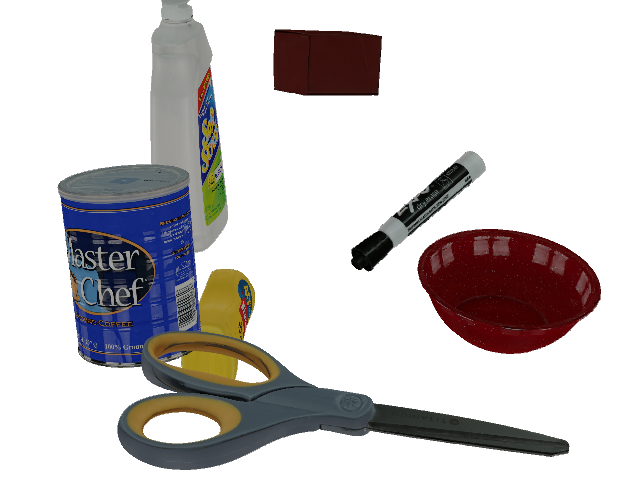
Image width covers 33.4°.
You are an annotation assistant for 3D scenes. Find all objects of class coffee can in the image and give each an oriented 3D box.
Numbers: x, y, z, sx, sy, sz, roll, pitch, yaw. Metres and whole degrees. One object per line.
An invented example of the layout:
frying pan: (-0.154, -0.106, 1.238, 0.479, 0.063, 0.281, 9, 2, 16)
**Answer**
coffee can: (-0.151, 0.018, 0.859, 0.103, 0.140, 0.103, -3, 16, 1)

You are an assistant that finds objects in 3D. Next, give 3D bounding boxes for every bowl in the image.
bowl: (0.165, 0.053, 0.958, 0.162, 0.055, 0.162, 2, 32, -2)

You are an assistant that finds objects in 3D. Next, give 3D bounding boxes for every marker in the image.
marker: (0.066, -0.019, 0.721, 0.121, 0.020, 0.020, -40, 18, -22)

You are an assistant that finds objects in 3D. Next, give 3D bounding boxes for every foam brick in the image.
foam brick: (0.006, -0.150, 0.900, 0.078, 0.051, 0.053, -6, 17, -35)

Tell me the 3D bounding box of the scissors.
scissors: (-0.001, 0.085, 0.470, 0.202, 0.016, 0.096, 16, 34, 22)

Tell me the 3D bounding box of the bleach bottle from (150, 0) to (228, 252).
bleach bottle: (-0.141, -0.120, 1.095, 0.068, 0.251, 0.102, 5, 28, 13)

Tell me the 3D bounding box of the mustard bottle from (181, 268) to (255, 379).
mustard bottle: (-0.108, 0.086, 1.176, 0.058, 0.096, 0.191, 1, 27, 5)
